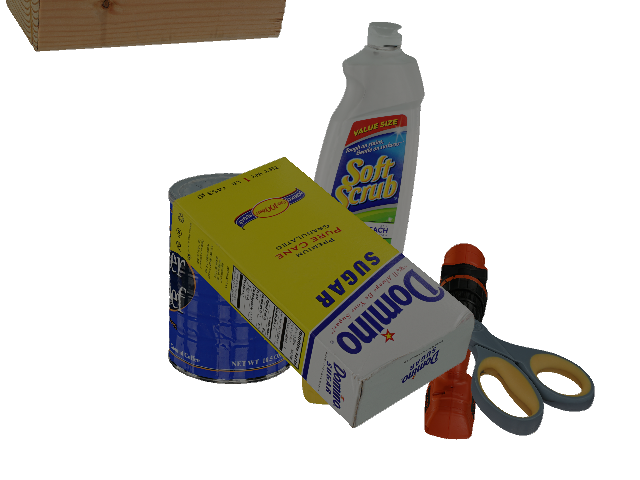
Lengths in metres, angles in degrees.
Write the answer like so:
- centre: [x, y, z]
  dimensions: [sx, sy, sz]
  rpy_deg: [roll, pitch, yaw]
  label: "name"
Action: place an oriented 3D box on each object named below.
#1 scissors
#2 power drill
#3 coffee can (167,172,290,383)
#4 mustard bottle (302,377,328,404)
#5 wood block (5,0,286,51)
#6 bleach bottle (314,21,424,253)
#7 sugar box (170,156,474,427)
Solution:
- centre: [0.135, 0.073, 0.797]
  dimensions: [0.096, 0.016, 0.202]
  rpy_deg: [-1, 32, -10]
  label: "scissors"
- centre: [0.147, 0.116, 1.148]
  dimensions: [0.057, 0.188, 0.184]
  rpy_deg: [8, 25, 8]
  label: "power drill"
- centre: [-0.069, 0.028, 0.843]
  dimensions: [0.103, 0.140, 0.103]
  rpy_deg: [3, 19, -1]
  label: "coffee can"
- centre: [0.023, 0.123, 1.429]
  dimensions: [0.096, 0.192, 0.058]
  rpy_deg: [-2, 19, -6]
  label: "mustard bottle"
- centre: [-0.135, -0.215, 0.851]
  dimensions: [0.205, 0.091, 0.090]
  rpy_deg: [-9, 41, -29]
  label: "wood block"
- centre: [0.038, -0.076, 0.991]
  dimensions: [0.102, 0.251, 0.068]
  rpy_deg: [5, 22, -2]
  label: "bleach bottle"
- centre: [-0.002, 0.023, 0.635]
  dimensions: [0.093, 0.048, 0.176]
  rpy_deg: [-26, 49, -34]
  label: "sugar box"
